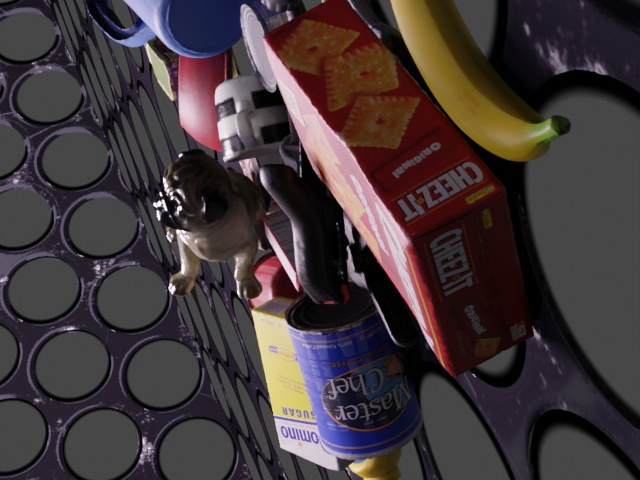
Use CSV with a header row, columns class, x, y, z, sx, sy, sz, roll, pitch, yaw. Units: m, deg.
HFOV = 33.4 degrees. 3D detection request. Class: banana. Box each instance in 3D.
class,x,y,z,sx,sy,sz,roll,pitch,yaw
banana,0.084,-0.109,0.620,0.198,0.037,0.070,59,146,31

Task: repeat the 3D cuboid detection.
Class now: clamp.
class,x,y,z,sx,sy,sz,roll,pitch,yaw
clamp,0.047,0.023,0.943,0.171,0.039,0.120,-141,43,-75
clamp,-0.003,-0.034,0.885,0.210,0.036,0.164,75,-159,-44

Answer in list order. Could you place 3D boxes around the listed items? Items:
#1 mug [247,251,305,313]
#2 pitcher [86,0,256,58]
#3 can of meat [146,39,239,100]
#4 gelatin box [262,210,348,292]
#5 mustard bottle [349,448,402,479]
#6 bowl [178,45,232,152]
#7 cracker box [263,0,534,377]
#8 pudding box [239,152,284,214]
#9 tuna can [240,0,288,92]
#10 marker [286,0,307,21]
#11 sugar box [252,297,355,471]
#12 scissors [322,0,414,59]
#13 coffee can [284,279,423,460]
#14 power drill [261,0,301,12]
class,x,y,z,sx,sy,sz,roll,pitch,yaw
mug,-0.029,0.068,1.184,0.082,0.093,0.117,180,98,-71
pitcher,-0.167,-0.282,1.121,0.243,0.144,0.149,52,159,43
can of meat,-0.155,-0.215,1.282,0.102,0.083,0.057,-129,22,-53
gelatin box,-0.007,0.001,1.050,0.030,0.073,0.089,83,161,-46
mustard bottle,0.045,0.196,1.173,0.096,0.058,0.191,-14,97,65
bowl,-0.125,-0.170,1.172,0.162,0.055,0.162,180,91,-87
cracker box,0.051,-0.036,0.711,0.214,0.072,0.164,59,176,39
pudding box,-0.064,-0.085,1.217,0.090,0.039,0.113,108,139,-70
tuna can,-0.043,-0.184,1.000,0.086,0.033,0.086,159,90,-77
marker,-0.036,-0.238,0.920,0.020,0.020,0.121,174,75,-76
sugar box,-0.013,0.151,1.119,0.094,0.048,0.176,13,120,43
scissors,0.049,-0.128,0.763,0.202,0.016,0.096,-126,19,-48
coffee can,0.033,0.121,1.012,0.103,0.102,0.140,-141,32,-65
power drill,-0.051,-0.288,0.833,0.184,0.057,0.188,116,130,-74
